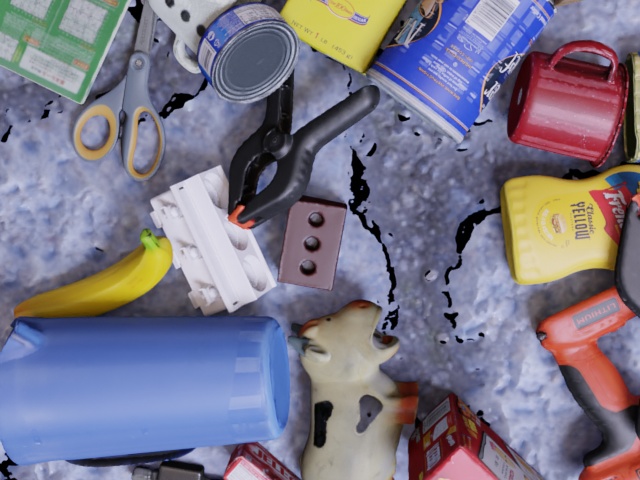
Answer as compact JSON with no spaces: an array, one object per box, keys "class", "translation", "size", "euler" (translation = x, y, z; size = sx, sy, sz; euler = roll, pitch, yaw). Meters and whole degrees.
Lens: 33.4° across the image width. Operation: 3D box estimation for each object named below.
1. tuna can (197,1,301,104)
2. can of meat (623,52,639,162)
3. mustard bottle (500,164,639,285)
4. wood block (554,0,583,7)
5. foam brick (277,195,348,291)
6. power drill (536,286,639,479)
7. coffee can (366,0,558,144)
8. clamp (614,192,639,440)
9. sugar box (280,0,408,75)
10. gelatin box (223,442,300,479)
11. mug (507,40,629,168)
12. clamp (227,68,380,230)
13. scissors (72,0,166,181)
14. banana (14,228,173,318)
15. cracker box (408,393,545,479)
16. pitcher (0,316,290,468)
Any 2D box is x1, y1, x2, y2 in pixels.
[{"class":"tuna can","translation":[-0.062,-0.160,0.914],"size":[0.086,0.086,0.034],"euler":[-40,59,6]},{"class":"can of meat","translation":[0.314,-0.118,0.938],"size":[0.084,0.057,0.102],"euler":[-1,88,5]},{"class":"mustard bottle","translation":[0.262,-0.017,0.953],"size":[0.191,0.058,0.096],"euler":[-6,81,2]},{"class":"wood block","translation":[0.228,-0.314,0.909],"size":[0.090,0.091,0.206],"euler":[-13,95,4]},{"class":"foam brick","translation":[-0.006,0.001,0.971],"size":[0.053,0.051,0.078],"euler":[9,96,1]},{"class":"power drill","translation":[0.290,0.131,0.947],"size":[0.184,0.057,0.188],"euler":[-24,79,3]},{"class":"coffee can","translation":[0.121,-0.170,0.922],"size":[0.103,0.103,0.140],"euler":[36,96,-2]},{"class":"clamp","translation":[0.320,0.054,0.898],"size":[0.164,0.036,0.210],"euler":[-17,87,9]},{"class":"sugar box","translation":[0.044,-0.245,0.946],"size":[0.093,0.048,0.176],"euler":[30,98,1]},{"class":"gelatin box","translation":[-0.045,0.226,0.985],"size":[0.089,0.073,0.030],"euler":[42,95,-1]},{"class":"mug","translation":[0.214,-0.124,0.917],"size":[0.081,0.117,0.093],"euler":[12,52,-1]},{"class":"clamp","translation":[-0.021,-0.084,0.938],"size":[0.120,0.039,0.171],"euler":[20,87,39]},{"class":"scissors","translation":[-0.184,-0.154,0.981],"size":[0.096,0.016,0.202],"euler":[-3,96,3]},{"class":"banana","translation":[-0.195,0.037,0.969],"size":[0.198,0.037,0.069],"euler":[-30,139,32]},{"class":"cracker box","translation":[0.172,0.248,0.932],"size":[0.213,0.164,0.072],"euler":[44,98,-2]},{"class":"pitcher","translation":[-0.151,0.135,0.949],"size":[0.243,0.149,0.145],"euler":[-3,85,7]}]
